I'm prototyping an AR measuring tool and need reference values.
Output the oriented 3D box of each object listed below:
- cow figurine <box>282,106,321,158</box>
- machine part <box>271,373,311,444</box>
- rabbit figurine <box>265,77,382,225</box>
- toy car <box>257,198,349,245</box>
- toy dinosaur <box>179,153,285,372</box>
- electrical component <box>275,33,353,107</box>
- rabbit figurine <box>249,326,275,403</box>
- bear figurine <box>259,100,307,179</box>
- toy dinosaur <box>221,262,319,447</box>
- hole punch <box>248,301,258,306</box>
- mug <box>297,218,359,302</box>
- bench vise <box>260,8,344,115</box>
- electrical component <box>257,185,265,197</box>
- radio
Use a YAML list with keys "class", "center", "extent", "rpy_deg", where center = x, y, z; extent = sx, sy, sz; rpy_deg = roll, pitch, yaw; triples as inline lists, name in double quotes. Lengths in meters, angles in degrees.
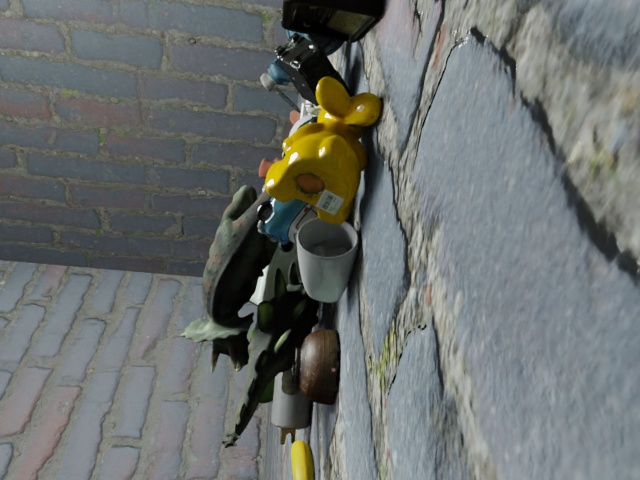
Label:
- class: "cow figurine"
  center: [-0.004, -0.166, 0.869]
  extent: [0.098, 0.068, 0.167]
  rpy_deg: [56, 133, 27]
- class: "machine part"
  center: [-0.051, 0.279, 1.063]
  extent: [0.079, 0.079, 0.243]
  rpy_deg: [144, 131, -82]
- class: "rabbit figurine"
  center: [0.013, -0.134, 0.705]
  extent: [0.162, 0.122, 0.173]
  rpy_deg: [107, -174, -48]
- class: "toy car"
  center: [-0.012, -0.048, 0.805]
  extent: [0.161, 0.103, 0.109]
  rpy_deg: [-48, -26, -3]
- class: "toy dinosaur"
  center: [-0.138, 0.046, 0.894]
  extent: [0.192, 0.131, 0.404]
  rpy_deg: [-85, 11, -57]
- class: "electrical component"
  center: [-0.007, -0.270, 0.906]
  extent: [0.134, 0.058, 0.115]
  rpy_deg: [50, -179, -39]
- class: "rabbit figurine"
  center: [-0.102, 0.277, 1.152]
  extent: [0.170, 0.121, 0.158]
  rpy_deg: [-61, -41, -38]
- class: "bear figurine"
  center: [-0.045, -0.220, 1.158]
  extent: [0.120, 0.132, 0.195]
  rpy_deg: [-37, -43, -69]
- class: "toy dinosaur"
  center: [-0.070, 0.164, 0.911]
  extent: [0.471, 0.105, 0.198]
  rpy_deg: [-72, -9, -47]
- class: "hole punch"
  center: [-0.102, 0.096, 1.212]
  extent: [0.116, 0.092, 0.142]
  rpy_deg: [19, 105, 52]
- class: "mug"
  center: [0.009, 0.026, 0.740]
  extent: [0.110, 0.081, 0.107]
  rpy_deg: [-80, -5, -49]
- class: "bench vise"
  center: [-0.028, -0.386, 1.044]
  extent: [0.223, 0.129, 0.241]
  rpy_deg: [-54, 21, 23]
- class: "electrical component"
  center: [-0.105, -0.063, 0.975]
  extent: [0.063, 0.021, 0.094]
  rpy_deg: [-18, 47, 66]
- class: "radio"
  center: [0.011, -0.350, 0.786]
  extent: [0.230, 0.131, 0.073]
  rpy_deg: [-117, 35, -78]
